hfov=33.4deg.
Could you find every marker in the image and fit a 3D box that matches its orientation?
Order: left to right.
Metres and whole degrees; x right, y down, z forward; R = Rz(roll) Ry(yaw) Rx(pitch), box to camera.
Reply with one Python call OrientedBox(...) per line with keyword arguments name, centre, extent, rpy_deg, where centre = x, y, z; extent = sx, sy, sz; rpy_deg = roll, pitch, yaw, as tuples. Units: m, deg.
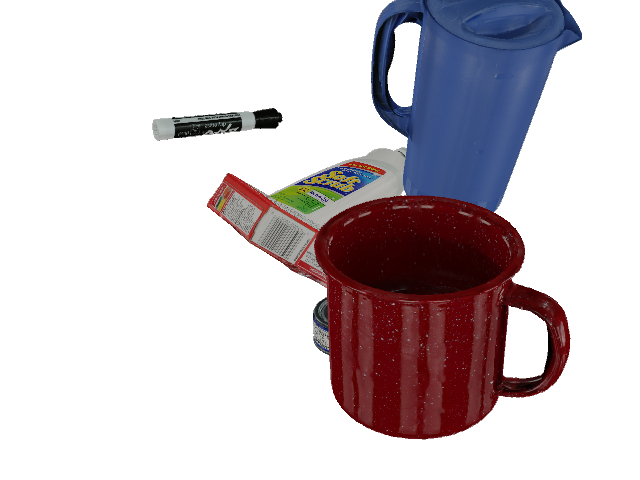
OrientedBox(name="marker", centre=(-0.091, -0.106, 0.966), extent=(0.121, 0.020, 0.020), rpy_deg=(-9, 4, -24))

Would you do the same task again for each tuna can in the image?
OrientedBox(name="tuna can", centre=(0.035, 0.085, 1.095), extent=(0.086, 0.034, 0.086), rpy_deg=(-2, 25, 1))

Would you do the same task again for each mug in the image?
OrientedBox(name="mug", centre=(0.055, 0.038, 0.486), extent=(0.117, 0.081, 0.093), rpy_deg=(11, 32, 22))

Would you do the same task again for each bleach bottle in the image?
OrientedBox(name="bleach bottle", centre=(0.025, -0.060, 1.355), extent=(0.103, 0.068, 0.250), rpy_deg=(25, 43, 34))

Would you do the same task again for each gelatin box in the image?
OrientedBox(name="gelatin box", centre=(-0.020, -0.003, 0.684), extent=(0.089, 0.030, 0.073), rpy_deg=(31, 3, -33))

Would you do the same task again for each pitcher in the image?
OrientedBox(name="pitcher", centre=(0.139, -0.136, 1.050), extent=(0.144, 0.243, 0.149), rpy_deg=(-30, 56, -30))
